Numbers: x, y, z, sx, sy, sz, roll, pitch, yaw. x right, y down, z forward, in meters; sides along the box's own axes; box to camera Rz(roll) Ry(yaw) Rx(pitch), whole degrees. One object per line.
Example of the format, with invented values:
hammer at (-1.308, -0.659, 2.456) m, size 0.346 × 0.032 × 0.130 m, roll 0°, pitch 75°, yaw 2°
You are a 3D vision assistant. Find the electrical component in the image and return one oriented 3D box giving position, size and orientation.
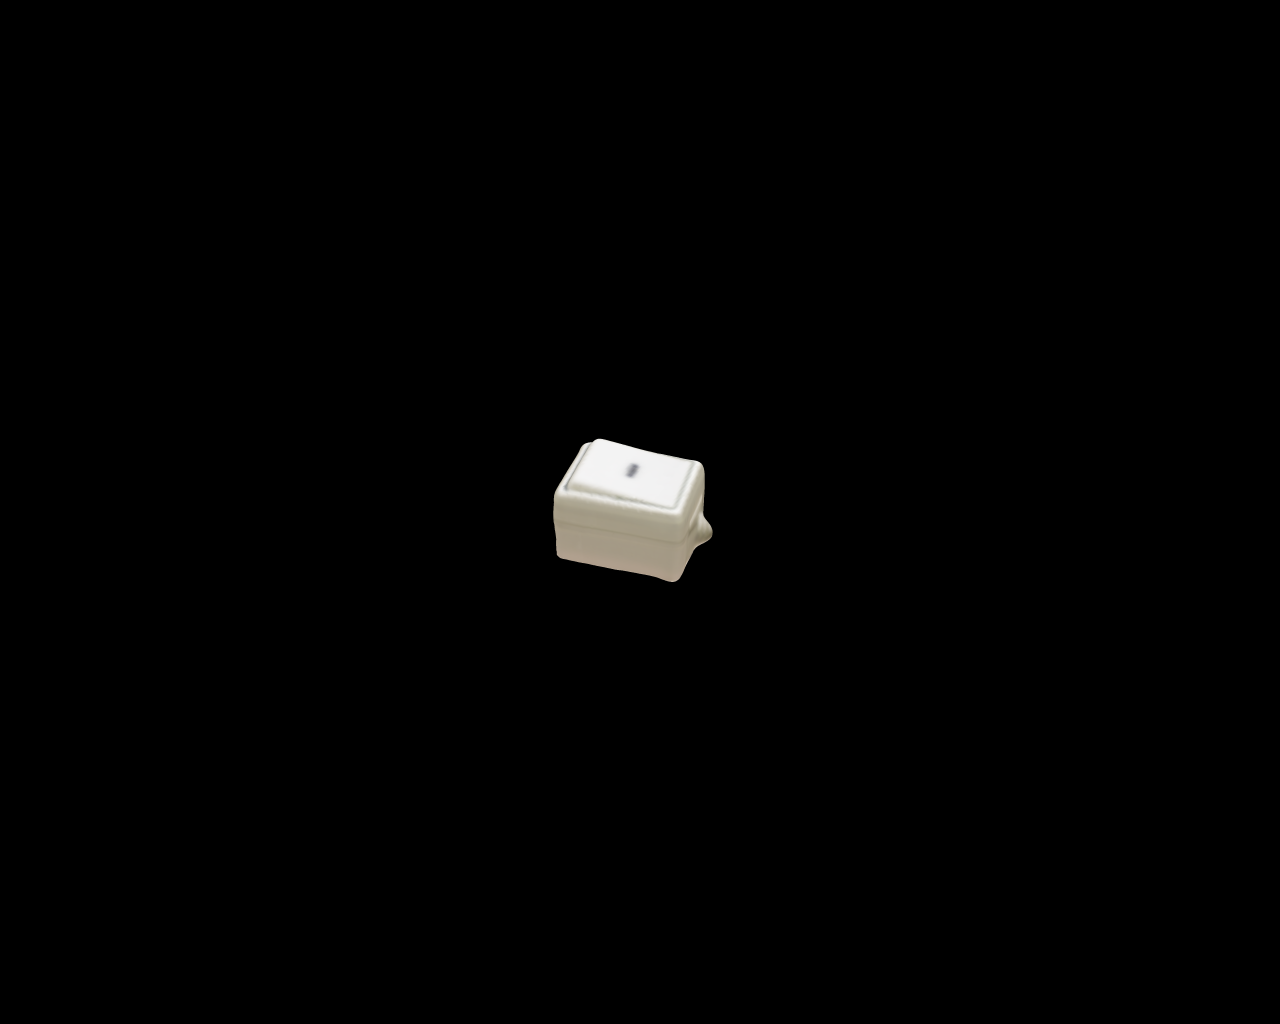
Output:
electrical component at (0.001, -0.003, 0.650) m, size 0.096 × 0.061 × 0.062 m, roll 11°, pitch 40°, yaw 13°
